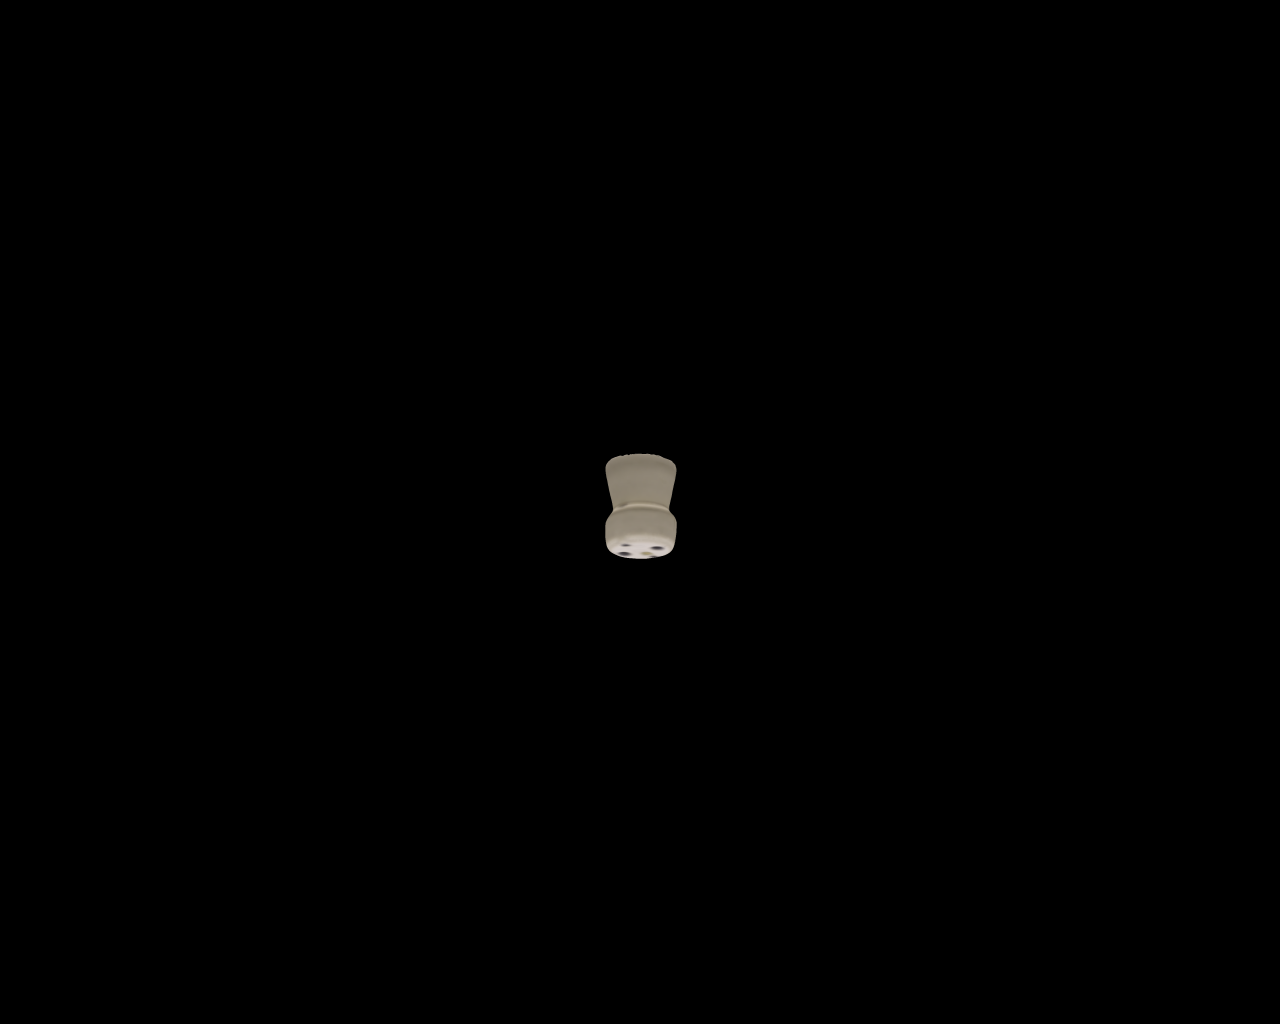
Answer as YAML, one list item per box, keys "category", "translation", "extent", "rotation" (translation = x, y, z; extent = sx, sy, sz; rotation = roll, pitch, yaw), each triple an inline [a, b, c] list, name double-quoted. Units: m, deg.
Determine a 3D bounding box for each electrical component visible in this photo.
- category: "electrical component"
  translation: [0.001, -0.003, 0.650]
  extent: [0.045, 0.055, 0.044]
  rotation: [0, -19, 0]
